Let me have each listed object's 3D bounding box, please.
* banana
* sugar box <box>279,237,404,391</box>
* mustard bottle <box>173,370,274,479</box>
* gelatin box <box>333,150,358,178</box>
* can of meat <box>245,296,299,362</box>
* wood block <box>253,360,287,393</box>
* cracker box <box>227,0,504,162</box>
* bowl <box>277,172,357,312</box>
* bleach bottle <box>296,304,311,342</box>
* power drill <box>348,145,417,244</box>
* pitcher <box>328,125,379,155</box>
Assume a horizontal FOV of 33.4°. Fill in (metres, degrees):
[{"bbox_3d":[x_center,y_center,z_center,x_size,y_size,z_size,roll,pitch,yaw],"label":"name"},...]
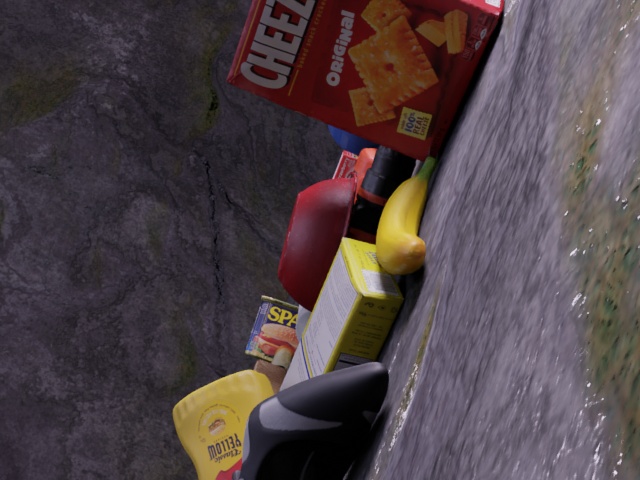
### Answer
[{"bbox_3d":[0.071,-0.011,0.917,0.197,0.037,0.070,-74,4,-62],"label":"banana"},{"bbox_3d":[0.016,0.097,0.951,0.093,0.048,0.176,-106,32,-58],"label":"sugar box"},{"bbox_3d":[-0.066,0.221,0.962,0.058,0.096,0.192,37,-151,-61],"label":"mustard bottle"},{"bbox_3d":[0.048,-0.060,1.363,0.030,0.073,0.089,-80,12,-73],"label":"gelatin box"},{"bbox_3d":[-0.045,0.133,1.468,0.057,0.102,0.084,127,162,-80],"label":"can of meat"},{"bbox_3d":[-0.061,0.240,1.082,0.091,0.090,0.206,-86,18,-78],"label":"wood block"},{"bbox_3d":[0.040,-0.185,0.987,0.072,0.213,0.164,-72,4,-58],"label":"cracker box"},{"bbox_3d":[-0.007,0.001,1.120,0.162,0.055,0.162,-167,91,-87],"label":"bowl"},{"bbox_3d":[0.011,0.044,1.253,0.250,0.068,0.102,-75,-21,-52],"label":"bleach bottle"},{"bbox_3d":[0.060,-0.048,1.157,0.187,0.057,0.184,-79,9,-76],"label":"power drill"},{"bbox_3d":[0.079,-0.222,1.354,0.243,0.145,0.149,109,-176,-57],"label":"pitcher"}]
